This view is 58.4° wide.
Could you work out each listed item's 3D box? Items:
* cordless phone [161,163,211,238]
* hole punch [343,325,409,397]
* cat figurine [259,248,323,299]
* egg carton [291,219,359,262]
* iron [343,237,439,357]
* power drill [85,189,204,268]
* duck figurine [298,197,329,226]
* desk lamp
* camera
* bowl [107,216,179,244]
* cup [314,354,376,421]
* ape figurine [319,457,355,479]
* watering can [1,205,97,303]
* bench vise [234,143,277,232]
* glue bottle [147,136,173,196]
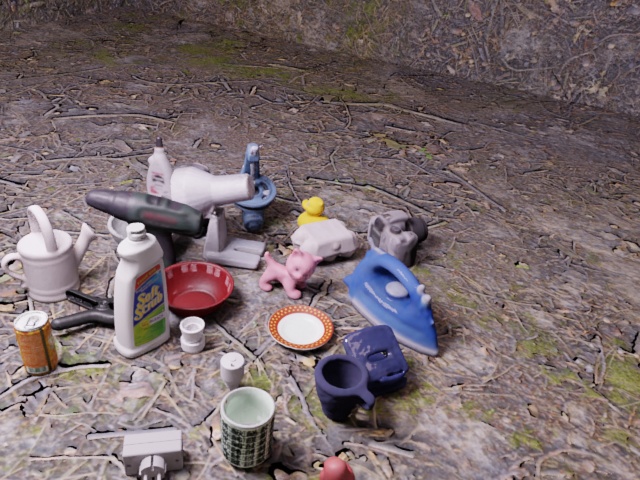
[{"bbox_3d":[-0.313,-0.113,1.383,0.147,0.185,0.094,17,34,16],"label":"cordless phone"},{"bbox_3d":[0.101,0.217,1.030,0.109,0.091,0.100,-11,37,-25],"label":"hole punch"},{"bbox_3d":[-0.062,0.058,1.224,0.127,0.118,0.067,13,33,11],"label":"cat figurine"},{"bbox_3d":[0.013,0.005,1.363,0.151,0.069,0.107,-13,37,-27],"label":"egg carton"},{"bbox_3d":[0.162,0.107,1.163,0.119,0.141,0.257,-17,40,-32],"label":"iron"},{"bbox_3d":[-0.358,-0.005,1.188,0.229,0.208,0.075,2,33,-6],"label":"power drill"},{"bbox_3d":[-0.008,-0.065,1.453,0.104,0.086,0.078,29,39,31],"label":"duck figurine"},{"bbox_3d":[-0.225,-0.058,1.288,0.203,0.214,0.118,8,33,3],"label":"desk lamp"},{"bbox_3d":[0.204,-0.016,1.399,0.137,0.101,0.142,-10,36,-24],"label":"camera"},{"bbox_3d":[-0.397,-0.014,1.319,0.167,0.075,0.167,4,33,-3],"label":"bowl"},{"bbox_3d":[0.042,0.260,0.951,0.092,0.095,0.117,-25,44,-39],"label":"cup"},{"bbox_3d":[0.022,0.345,0.818,0.078,0.092,0.076,-19,40,-33],"label":"ape figurine"},{"bbox_3d":[-0.536,0.016,1.138,0.100,0.194,0.173,21,36,21],"label":"watering can"},{"bbox_3d":[-0.185,-0.158,1.442,0.122,0.220,0.206,-13,37,-27],"label":"bench vise"},{"bbox_3d":[-0.416,-0.190,1.495,0.078,0.173,0.037,10,33,6],"label":"glue bottle"}]
